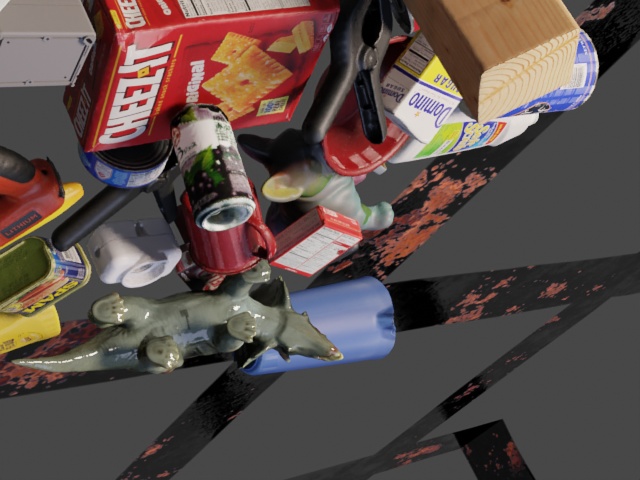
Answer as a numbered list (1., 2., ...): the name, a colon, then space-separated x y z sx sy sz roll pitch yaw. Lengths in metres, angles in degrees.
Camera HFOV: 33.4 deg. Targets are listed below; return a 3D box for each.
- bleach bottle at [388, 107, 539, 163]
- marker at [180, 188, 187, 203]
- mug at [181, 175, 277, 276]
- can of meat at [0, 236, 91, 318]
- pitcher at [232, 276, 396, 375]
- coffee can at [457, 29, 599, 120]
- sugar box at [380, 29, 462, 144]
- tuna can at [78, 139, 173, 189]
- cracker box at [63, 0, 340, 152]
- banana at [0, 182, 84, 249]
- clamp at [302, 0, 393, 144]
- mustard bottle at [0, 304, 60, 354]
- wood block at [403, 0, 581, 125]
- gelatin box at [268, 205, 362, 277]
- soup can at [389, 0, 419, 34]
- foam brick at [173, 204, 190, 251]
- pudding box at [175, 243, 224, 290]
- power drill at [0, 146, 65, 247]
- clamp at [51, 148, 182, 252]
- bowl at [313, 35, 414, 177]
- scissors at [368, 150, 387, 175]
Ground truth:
1. bleach bottle: 0.183 -0.151 1.306 0.250 0.068 0.103 -11 152 -39
2. marker: -0.129 -0.075 1.179 0.020 0.020 0.121 -10 152 -35
3. mug: -0.095 -0.017 1.156 0.093 0.117 0.081 -43 146 -27
4. can of meat: -0.312 0.039 1.153 0.102 0.057 0.084 -31 167 9
5. pitcher: -0.019 0.135 1.635 0.242 0.145 0.149 -6 138 -33
6. coffee can: 0.231 -0.192 1.213 0.140 0.103 0.103 -11 152 -35
7. sugar box: 0.132 -0.190 1.097 0.176 0.048 0.093 -56 148 2
8. tuna can: -0.182 -0.091 0.998 0.086 0.086 0.034 -13 155 -30
9. cracker box: -0.106 -0.162 0.947 0.213 0.072 0.164 -13 154 -29
10. banana: -0.333 -0.006 1.087 0.198 0.037 0.069 -29 -173 13
11. clamp: 0.028 -0.166 1.000 0.120 0.039 0.171 -24 120 -54
12. mustard bottle: -0.399 0.111 1.229 0.191 0.058 0.096 -19 164 -17
13. wood block: 0.126 -0.216 0.911 0.091 0.206 0.090 -25 157 -3
14. gelatin box: -0.008 0.001 1.202 0.089 0.030 0.073 -36 147 26
15. soup can: 0.116 -0.247 1.012 0.102 0.068 0.068 -25 157 -4
16. foam brick: -0.129 -0.021 1.253 0.078 0.051 0.053 -25 157 -6
17. pudding box: -0.135 0.027 1.365 0.090 0.039 0.113 -26 157 0
18. power drill: -0.333 -0.048 0.960 0.184 0.057 0.187 -31 157 9
19. clamp: -0.174 -0.068 1.118 0.164 0.036 0.210 -15 153 -53
20. bowl: 0.044 -0.149 1.120 0.161 0.055 0.162 -32 142 -29
21. scissors: 0.048 -0.116 1.267 0.016 0.096 0.201 -41 -174 8
